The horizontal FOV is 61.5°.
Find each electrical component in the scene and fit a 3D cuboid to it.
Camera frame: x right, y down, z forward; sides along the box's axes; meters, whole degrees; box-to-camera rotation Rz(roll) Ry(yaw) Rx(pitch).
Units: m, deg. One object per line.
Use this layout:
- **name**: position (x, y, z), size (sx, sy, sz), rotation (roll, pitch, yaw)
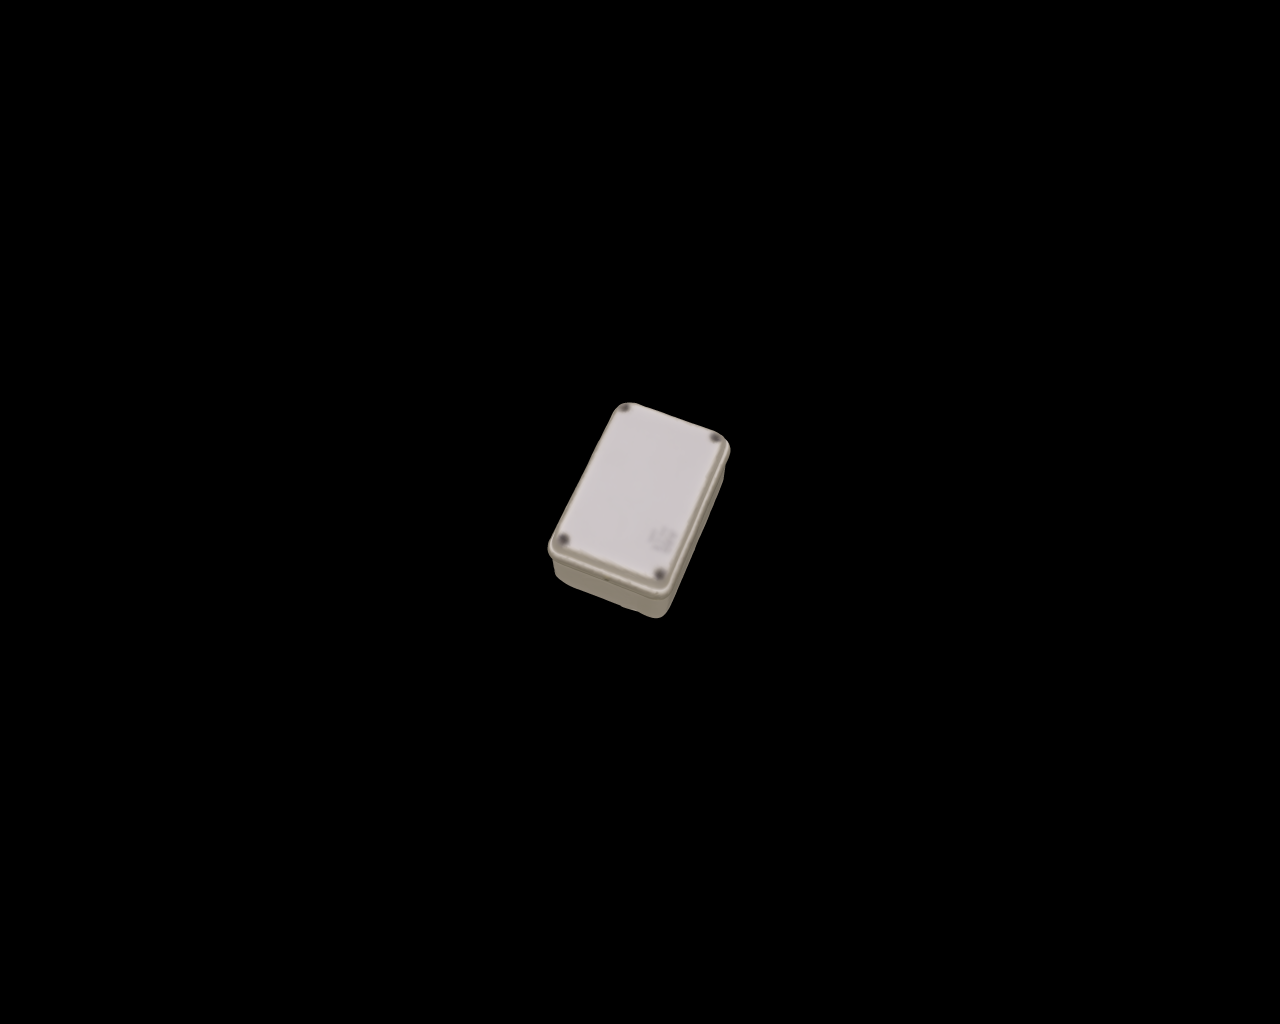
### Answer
- **electrical component**: position (0.001, -0.003, 0.650), size (0.078, 0.113, 0.057), rotation (20, -24, 9)
